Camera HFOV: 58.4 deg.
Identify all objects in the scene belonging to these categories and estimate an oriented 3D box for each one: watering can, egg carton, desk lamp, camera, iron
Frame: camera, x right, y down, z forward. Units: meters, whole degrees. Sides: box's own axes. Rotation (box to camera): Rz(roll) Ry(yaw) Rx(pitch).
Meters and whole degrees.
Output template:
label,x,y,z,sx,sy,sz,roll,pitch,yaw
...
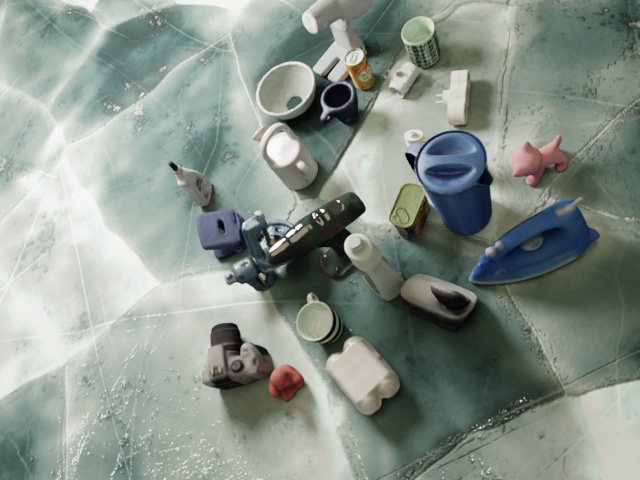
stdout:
label,x,y,z,sx,sy,sz,roll,pitch,yaw
watering can,-0.091,-0.208,1.364,0.172,0.194,0.101,14,74,26
egg carton,0.086,0.272,1.162,0.107,0.070,0.150,-45,60,-1
desk lamp,0.048,-0.540,1.439,0.117,0.214,0.203,36,84,30
camera,-0.194,0.249,1.265,0.143,0.101,0.136,-19,63,14
iron,0.400,0.003,1.110,0.258,0.142,0.118,-29,61,8

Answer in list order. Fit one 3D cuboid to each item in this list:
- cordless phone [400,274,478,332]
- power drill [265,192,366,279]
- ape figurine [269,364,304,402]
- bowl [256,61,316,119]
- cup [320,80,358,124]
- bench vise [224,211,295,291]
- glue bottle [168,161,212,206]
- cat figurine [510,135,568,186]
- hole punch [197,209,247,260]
label,x,y,z,sx,sy,sz,roll,pitch,yaw
cordless phone,0.222,0.101,1.114,0.147,0.185,0.094,18,76,27
power drill,0.011,0.004,1.225,0.229,0.209,0.075,-41,60,1
ape figurine,-0.077,0.296,1.204,0.077,0.092,0.076,-12,64,17
bowl,-0.079,-0.379,1.502,0.167,0.075,0.167,-8,66,19
cup,0.051,-0.320,1.413,0.091,0.095,0.118,31,82,29
bench vise,-0.129,0.028,1.264,0.121,0.220,0.207,34,84,30
glue bottle,-0.332,-0.153,1.449,0.037,0.173,0.078,-9,65,18
cat figurine,0.444,-0.170,1.180,0.127,0.118,0.067,-32,60,7
hole punch,-0.240,-0.023,1.405,0.101,0.091,0.108,-24,62,11
